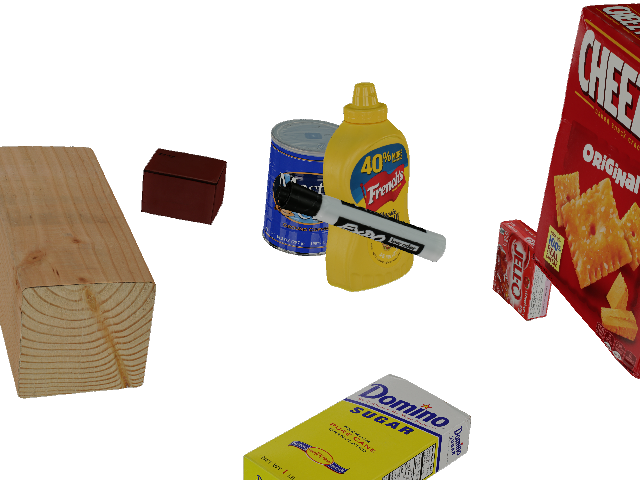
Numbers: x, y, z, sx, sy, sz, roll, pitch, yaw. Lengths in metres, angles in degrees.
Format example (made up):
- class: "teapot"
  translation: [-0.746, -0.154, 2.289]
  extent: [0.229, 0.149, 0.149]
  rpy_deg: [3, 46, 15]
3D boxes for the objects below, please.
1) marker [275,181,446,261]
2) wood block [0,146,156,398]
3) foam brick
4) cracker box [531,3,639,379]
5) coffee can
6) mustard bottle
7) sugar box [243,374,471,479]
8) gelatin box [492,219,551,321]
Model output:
- class: "marker"
  translation: [0.026, -0.013, 0.697]
  extent: [0.121, 0.020, 0.020]
  rpy_deg: [19, -7, -20]
- class: "wood block"
  translation: [-0.195, 0.015, 0.795]
  extent: [0.090, 0.091, 0.206]
  rpy_deg: [-2, 31, -25]
- class: "foam brick"
  translation: [-0.141, -0.057, 1.109]
  extent: [0.078, 0.051, 0.053]
  rpy_deg: [11, 31, 5]
- class: "cracker box"
  translation: [0.225, -0.036, 0.743]
  extent: [0.072, 0.214, 0.164]
  rpy_deg: [-6, 33, -16]
- class: "coffee can"
  translation: [-0.016, -0.066, 1.318]
  extent: [0.103, 0.140, 0.103]
  rpy_deg: [5, 27, -3]
- class: "mustard bottle"
  translation: [0.045, -0.054, 1.013]
  extent: [0.096, 0.192, 0.058]
  rpy_deg: [-18, 24, -38]
- class: "sugar box"
  translation: [0.032, 0.172, 0.865]
  extent: [0.093, 0.048, 0.175]
  rpy_deg: [25, 37, 38]
- class: "gelatin box"
  translation: [0.223, 0.032, 1.174]
  extent: [0.030, 0.089, 0.073]
  rpy_deg: [-10, 30, -20]
